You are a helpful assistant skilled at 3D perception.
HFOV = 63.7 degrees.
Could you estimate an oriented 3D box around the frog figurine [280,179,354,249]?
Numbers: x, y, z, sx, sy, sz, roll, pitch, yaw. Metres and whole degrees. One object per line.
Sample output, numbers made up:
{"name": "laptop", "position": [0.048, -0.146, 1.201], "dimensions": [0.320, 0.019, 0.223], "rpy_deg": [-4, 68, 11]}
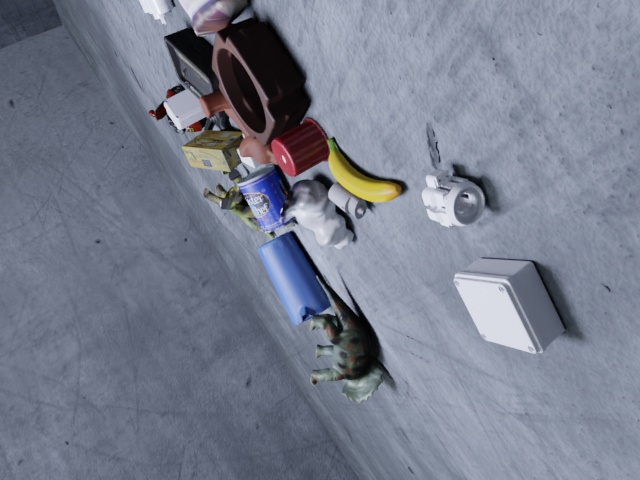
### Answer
{"name": "frog figurine", "position": [0.003, -0.054, 1.075], "dimensions": [0.159, 0.125, 0.134], "rpy_deg": [20, 148, -2]}

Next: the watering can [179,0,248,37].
{"name": "watering can", "position": [-0.205, -0.481, 0.873], "dimensions": [0.222, 0.105, 0.348], "rpy_deg": [62, 162, -13]}

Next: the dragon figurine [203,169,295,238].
{"name": "dragon figurine", "position": [-0.195, -0.082, 1.540], "dimensions": [0.414, 0.123, 0.238], "rpy_deg": [33, 169, 29]}
